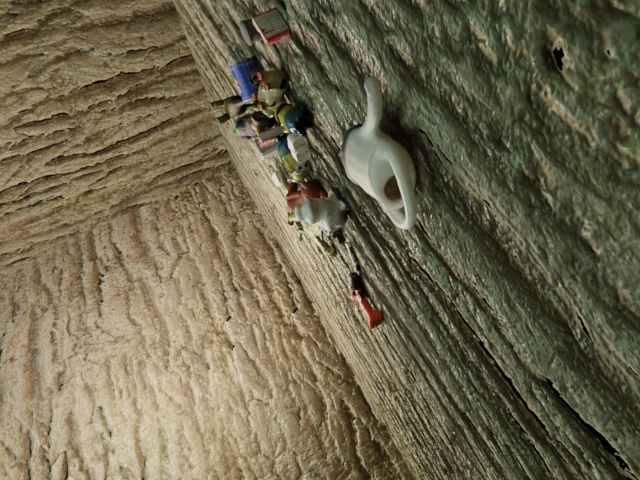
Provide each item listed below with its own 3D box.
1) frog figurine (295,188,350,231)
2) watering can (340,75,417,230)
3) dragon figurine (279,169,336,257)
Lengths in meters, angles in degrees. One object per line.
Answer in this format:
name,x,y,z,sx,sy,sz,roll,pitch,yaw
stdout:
frog figurine,0.005,-0.084,1.663,0.140,0.160,0.120,58,168,29
watering can,0.115,-0.180,1.035,0.228,0.104,0.341,49,163,58
dragon figurine,-0.041,-0.099,2.098,0.244,0.123,0.404,14,134,58
